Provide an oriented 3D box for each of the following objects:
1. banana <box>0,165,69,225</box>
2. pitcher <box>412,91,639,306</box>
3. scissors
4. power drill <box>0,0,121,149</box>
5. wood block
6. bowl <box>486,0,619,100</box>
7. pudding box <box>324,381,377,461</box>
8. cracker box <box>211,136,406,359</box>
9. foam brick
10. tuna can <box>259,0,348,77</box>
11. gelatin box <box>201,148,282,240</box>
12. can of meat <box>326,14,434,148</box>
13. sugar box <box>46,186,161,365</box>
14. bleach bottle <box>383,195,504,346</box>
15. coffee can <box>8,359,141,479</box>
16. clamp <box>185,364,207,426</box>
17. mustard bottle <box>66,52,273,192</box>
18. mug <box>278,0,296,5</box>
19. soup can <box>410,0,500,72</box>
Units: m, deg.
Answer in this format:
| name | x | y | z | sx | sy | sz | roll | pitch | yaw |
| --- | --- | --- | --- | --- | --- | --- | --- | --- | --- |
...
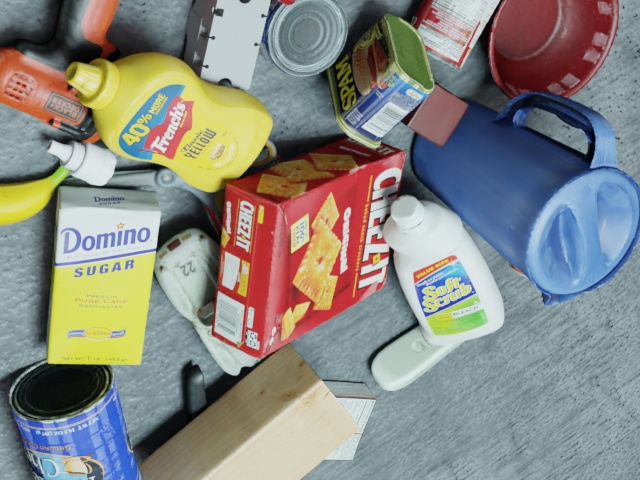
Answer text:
| name | x | y | z | sx | sy | sz | roll | pitch | yaw |
| --- | --- | --- | --- | --- | --- | --- | --- | --- | --- |
| banana | -0.317 | -0.051 | 0.926 | 0.197 | 0.037 | 0.069 | 12 | 80 | -36 |
| pitcher | 0.198 | -0.063 | 1.064 | 0.149 | 0.243 | 0.145 | -42 | 128 | -2 |
| scissors | -0.133 | -0.043 | 1.012 | 0.201 | 0.016 | 0.096 | -19 | 103 | -11 |
| power drill | -0.174 | -0.171 | 0.920 | 0.184 | 0.057 | 0.188 | 21 | 104 | -41 |
| wood block | -0.075 | 0.218 | 1.122 | 0.206 | 0.090 | 0.090 | -40 | 124 | -6 |
| bowl | 0.230 | -0.223 | 1.112 | 0.161 | 0.055 | 0.162 | -13 | 122 | -22 |
| pudding box | 0.001 | 0.209 | 1.238 | 0.113 | 0.039 | 0.090 | 8 | 110 | -34 |
| cracker box | -0.007 | 0.001 | 1.044 | 0.213 | 0.072 | 0.164 | -25 | 131 | -48 |
| foam brick | 0.101 | -0.138 | 1.075 | 0.052 | 0.078 | 0.051 | 26 | 103 | -36 |
| tuna can | -0.018 | -0.198 | 1.005 | 0.086 | 0.034 | 0.086 | -13 | 121 | -22 |
| gelatin box | -0.070 | -0.041 | 1.066 | 0.089 | 0.030 | 0.073 | -30 | 125 | -10 |
| can of meat | 0.058 | -0.153 | 1.011 | 0.057 | 0.102 | 0.084 | 25 | 130 | -33 |
| sugar box | -0.206 | 0.037 | 1.007 | 0.093 | 0.048 | 0.176 | 2 | 123 | -17 |
| bleach bottle | 0.120 | 0.029 | 1.127 | 0.103 | 0.068 | 0.250 | -15 | 147 | 17 |
| coffee can | -0.241 | 0.198 | 1.059 | 0.102 | 0.103 | 0.140 | -19 | 123 | -19 |
| clamp | -0.114 | 0.216 | 1.180 | 0.120 | 0.039 | 0.172 | 11 | 113 | -27 |
| mustard bottle | -0.135 | -0.108 | 0.911 | 0.096 | 0.058 | 0.191 | -46 | 140 | 20 |
| mug | -0.027 | -0.252 | 0.922 | 0.081 | 0.117 | 0.093 | -53 | 150 | 13 |
| soup can | 0.134 | -0.226 | 1.050 | 0.068 | 0.069 | 0.102 | 20 | 105 | -35 |
